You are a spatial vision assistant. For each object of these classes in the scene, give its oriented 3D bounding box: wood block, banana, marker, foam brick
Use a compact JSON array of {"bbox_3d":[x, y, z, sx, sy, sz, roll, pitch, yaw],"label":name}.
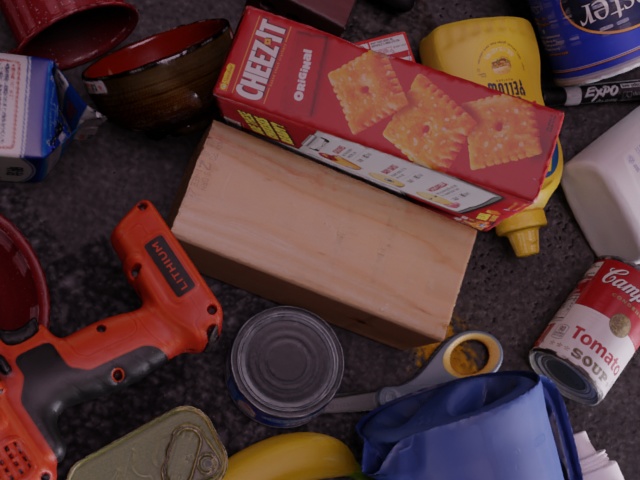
[{"bbox_3d":[-0.005,0.002,0.778,0.206,0.091,0.090,22,75,-12],"label":"wood block"},{"bbox_3d":[-0.051,0.186,0.756,0.197,0.037,0.069,-23,84,-20],"label":"banana"},{"bbox_3d":[0.235,-0.126,0.913,0.121,0.020,0.020,-7,81,-18],"label":"marker"},{"bbox_3d":[-0.013,-0.193,0.835,0.078,0.053,0.051,25,73,-10],"label":"foam brick"}]

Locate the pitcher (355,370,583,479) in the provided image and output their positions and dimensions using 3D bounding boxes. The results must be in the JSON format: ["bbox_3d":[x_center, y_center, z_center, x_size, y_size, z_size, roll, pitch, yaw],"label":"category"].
[{"bbox_3d":[0.130,0.218,0.754,0.149,0.145,0.243,-17,93,6],"label":"pitcher"}]

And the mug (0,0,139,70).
[{"bbox_3d":[-0.198,-0.172,0.765,0.117,0.093,0.081,-28,82,15],"label":"mug"}]

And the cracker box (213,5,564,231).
[{"bbox_3d":[0.042,-0.079,0.740,0.213,0.164,0.072,20,84,1],"label":"cracker box"}]

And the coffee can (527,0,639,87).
[{"bbox_3d":[0.217,-0.208,0.862,0.102,0.103,0.140,-28,104,-20],"label":"coffee can"}]

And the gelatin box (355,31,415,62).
[{"bbox_3d":[0.045,-0.115,0.849,0.073,0.030,0.089,-17,85,-18],"label":"gelatin box"}]

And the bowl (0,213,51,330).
[{"bbox_3d":[-0.263,0.050,0.710,0.162,0.055,0.162,3,78,-16],"label":"bowl"}]

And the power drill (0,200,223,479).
[{"bbox_3d":[-0.171,0.051,0.675,0.187,0.057,0.184,-32,80,-21],"label":"power drill"}]

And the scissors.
[{"bbox_3d":[0.062,0.104,0.817,0.201,0.016,0.096,14,75,-13],"label":"scissors"}]

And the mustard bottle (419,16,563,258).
[{"bbox_3d":[0.145,-0.080,0.857,0.096,0.058,0.191,-9,82,-24],"label":"mustard bottle"}]

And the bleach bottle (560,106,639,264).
[{"bbox_3d":[0.318,-0.085,0.908,0.250,0.068,0.102,-34,102,-24],"label":"bleach bottle"}]

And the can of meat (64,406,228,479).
[{"bbox_3d":[-0.120,0.156,0.716,0.102,0.084,0.057,-28,88,-20],"label":"can of meat"}]

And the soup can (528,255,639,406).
[{"bbox_3d":[0.219,0.071,0.844,0.068,0.069,0.102,42,72,-5],"label":"soup can"}]

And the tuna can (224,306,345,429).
[{"bbox_3d":[-0.026,0.092,0.776,0.086,0.034,0.086,4,69,-10],"label":"tuna can"}]
